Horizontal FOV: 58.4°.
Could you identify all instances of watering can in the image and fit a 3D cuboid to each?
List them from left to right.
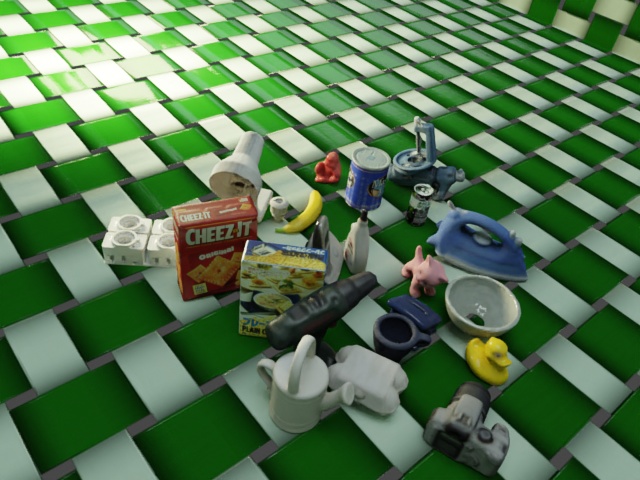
[{"bbox_3d":[-0.026,0.246,1.004,0.173,0.194,0.101,5,41,-5],"label":"watering can"}]

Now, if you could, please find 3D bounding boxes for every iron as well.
[{"bbox_3d":[0.403,0.000,1.400,0.257,0.141,0.119,23,43,15],"label":"iron"}]

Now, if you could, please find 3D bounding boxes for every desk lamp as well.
[{"bbox_3d":[-0.185,-0.143,1.397,0.118,0.213,0.203,12,41,4],"label":"desk lamp"}]

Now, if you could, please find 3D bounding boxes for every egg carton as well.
[{"bbox_3d":[0.089,0.268,1.095,0.150,0.069,0.107,22,43,14],"label":"egg carton"}]

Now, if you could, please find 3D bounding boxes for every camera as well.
[{"bbox_3d":[0.280,0.327,1.041,0.143,0.101,0.137,26,44,18],"label":"camera"}]

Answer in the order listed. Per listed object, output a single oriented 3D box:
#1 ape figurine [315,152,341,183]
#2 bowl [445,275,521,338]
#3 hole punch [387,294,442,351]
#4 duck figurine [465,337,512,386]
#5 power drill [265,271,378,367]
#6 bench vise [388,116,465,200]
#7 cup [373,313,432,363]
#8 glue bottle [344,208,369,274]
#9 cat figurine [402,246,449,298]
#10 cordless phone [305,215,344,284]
[{"bbox_3d":[0.030,-0.205,1.599,0.076,0.092,0.077,-27,53,-34],"label":"ape figurine"},{"bbox_3d":[0.349,0.159,1.263,0.167,0.075,0.167,5,41,-4],"label":"bowl"},{"bbox_3d":[0.197,0.161,1.219,0.108,0.091,0.101,35,47,26],"label":"hole punch"},{"bbox_3d":[0.349,0.234,1.170,0.078,0.086,0.104,-17,47,-27],"label":"duck figurine"},{"bbox_3d":[0.001,0.168,1.085,0.230,0.208,0.075,-21,49,-30],"label":"power drill"},{"bbox_3d":[0.302,-0.232,1.583,0.207,0.220,0.121,8,41,-2],"label":"bench vise"},{"bbox_3d":[0.158,0.211,1.152,0.117,0.095,0.091,10,41,1],"label":"cup"},{"bbox_3d":[0.090,-0.004,1.323,0.037,0.173,0.078,-8,44,-19],"label":"glue bottle"},{"bbox_3d":[0.243,0.069,1.310,0.067,0.118,0.127,-4,43,-14],"label":"cat figurine"},{"bbox_3d":[0.012,0.005,1.289,0.094,0.185,0.147,12,41,3],"label":"cordless phone"}]
